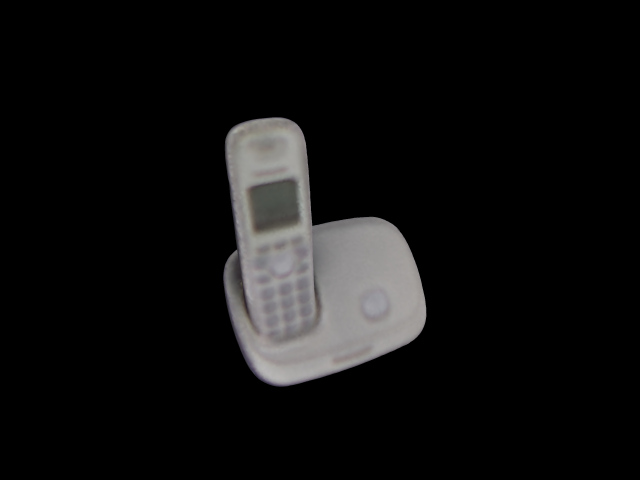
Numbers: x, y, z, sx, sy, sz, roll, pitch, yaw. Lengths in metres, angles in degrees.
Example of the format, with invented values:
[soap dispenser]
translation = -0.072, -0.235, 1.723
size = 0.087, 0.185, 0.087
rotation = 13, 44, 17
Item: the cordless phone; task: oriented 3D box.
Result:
[cordless phone]
translation = 0.004, 0.001, 0.400
size = 0.148, 0.185, 0.094
rotation = -16, 37, -22
